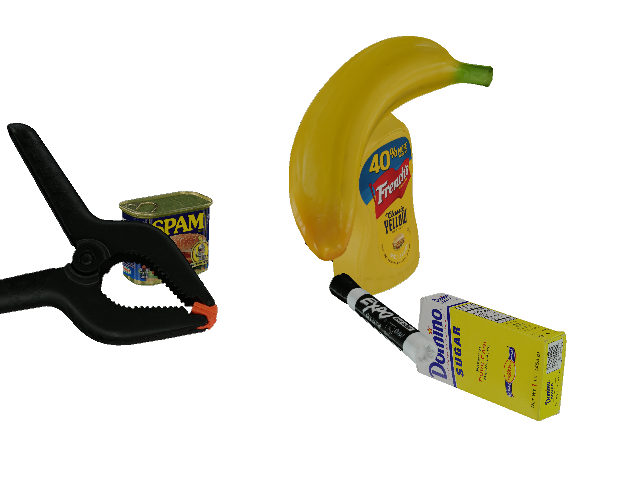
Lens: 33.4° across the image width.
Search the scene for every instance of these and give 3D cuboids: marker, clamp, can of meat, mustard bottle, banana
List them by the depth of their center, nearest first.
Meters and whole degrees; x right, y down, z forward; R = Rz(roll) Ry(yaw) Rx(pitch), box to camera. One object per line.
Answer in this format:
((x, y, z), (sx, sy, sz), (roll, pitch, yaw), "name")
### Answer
((0.027, -0.064, 0.574), (0.070, 0.037, 0.197), (24, 47, 20), "banana")
((0.041, 0.053, 0.748), (0.020, 0.020, 0.121), (0, 21, -31), "marker")
((-0.171, 0.008, 0.781), (0.210, 0.164, 0.036), (16, -19, -2), "clamp")
((0.046, -0.053, 0.952), (0.058, 0.192, 0.096), (14, 29, 39), "mustard bottle")
((-0.170, -0.003, 1.180), (0.101, 0.084, 0.058), (-12, 24, -39), "can of meat")

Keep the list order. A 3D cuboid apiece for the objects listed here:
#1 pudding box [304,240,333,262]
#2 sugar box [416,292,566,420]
((0.044, -0.009, 1.623), (0.113, 0.039, 0.090), (-20, 31, -29), "pudding box")
((0.183, 0.124, 1.174), (0.048, 0.093, 0.177), (-11, 19, -44), "sugar box")
